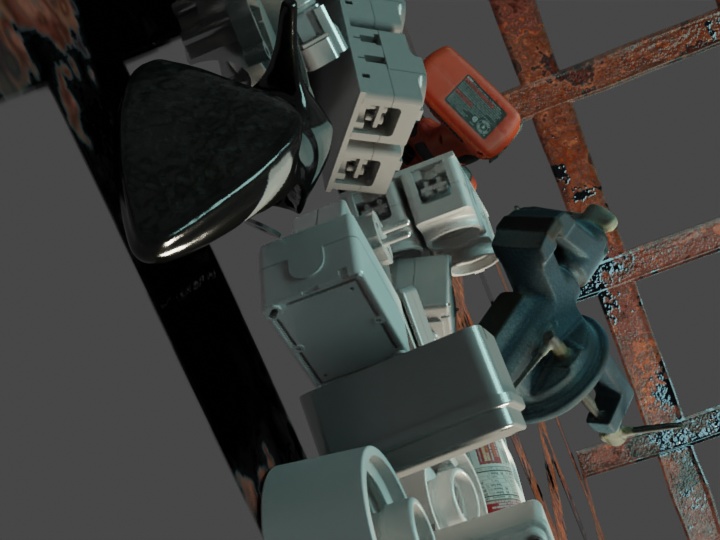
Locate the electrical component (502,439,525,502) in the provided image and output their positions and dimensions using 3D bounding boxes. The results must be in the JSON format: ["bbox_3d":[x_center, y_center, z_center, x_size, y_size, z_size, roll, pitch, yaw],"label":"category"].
[{"bbox_3d":[0.106,0.196,0.910,0.095,0.059,0.053,-100,165,-44],"label":"electrical component"}]

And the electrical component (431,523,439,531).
[{"bbox_3d":[0.044,0.192,0.647,0.055,0.048,0.066,55,17,-29],"label":"electrical component"}]

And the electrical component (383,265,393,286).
[{"bbox_3d":[0.000,0.000,0.786,0.081,0.043,0.043,-98,164,-48],"label":"electrical component"}]

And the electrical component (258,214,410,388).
[{"bbox_3d":[-0.013,0.021,0.632,0.061,0.062,0.096,-99,164,-46],"label":"electrical component"}]

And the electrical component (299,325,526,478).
[{"bbox_3d":[0.032,0.081,0.611,0.078,0.113,0.057,34,34,-72],"label":"electrical component"}]

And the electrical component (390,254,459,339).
[{"bbox_3d":[0.050,0.038,0.912,0.096,0.061,0.061,-81,163,-58],"label":"electrical component"}]

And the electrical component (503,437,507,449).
[{"bbox_3d":[0.100,0.153,0.971,0.066,0.055,0.048,53,20,-57],"label":"electrical component"}]

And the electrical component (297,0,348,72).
[{"bbox_3d":[-0.049,-0.187,0.843,0.057,0.058,0.078,62,-10,-18],"label":"electrical component"}]

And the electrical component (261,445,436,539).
[{"bbox_3d":[0.004,0.135,0.506,0.108,0.060,0.108,-20,90,-80],"label":"electrical component"}]

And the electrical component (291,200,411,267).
[{"bbox_3d":[-0.002,-0.015,0.711,0.065,0.077,0.047,-89,156,-63],"label":"electrical component"}]

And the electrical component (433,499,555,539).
[{"bbox_3d":[0.065,0.194,0.578,0.056,0.109,0.108,-24,94,-82],"label":"electrical component"}]

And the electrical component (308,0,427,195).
[{"bbox_3d":[0.001,-0.165,0.913,0.105,0.060,0.186,112,-25,-44],"label":"electrical component"}]

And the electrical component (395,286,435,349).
[{"bbox_3d":[0.020,0.065,0.716,0.061,0.062,0.096,-8,78,-79],"label":"electrical component"}]

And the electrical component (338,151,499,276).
[{"bbox_3d":[0.063,-0.034,0.995,0.186,0.105,0.060,40,31,-69],"label":"electrical component"}]

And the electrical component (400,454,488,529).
[{"bbox_3d":[0.044,0.160,0.720,0.099,0.064,0.099,45,33,-40],"label":"electrical component"}]
